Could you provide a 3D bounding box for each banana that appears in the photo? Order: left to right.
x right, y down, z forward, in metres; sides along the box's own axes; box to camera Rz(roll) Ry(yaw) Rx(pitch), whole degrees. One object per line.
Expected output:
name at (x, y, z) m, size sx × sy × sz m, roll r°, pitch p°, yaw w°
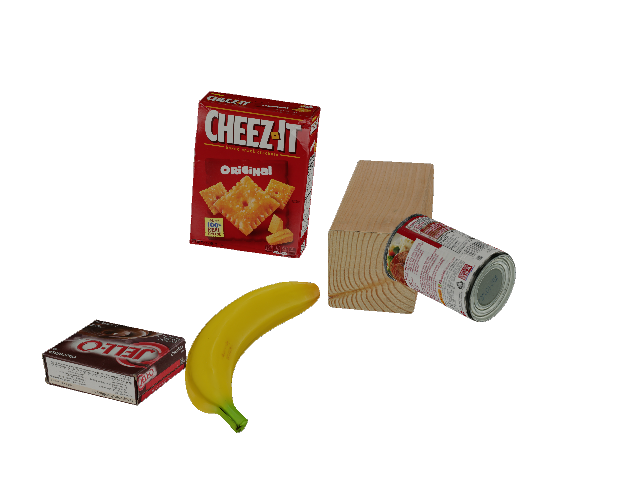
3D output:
banana at (-0.061, 0.082, 0.853) m, size 0.069 × 0.037 × 0.197 m, roll 28°, pitch 36°, yaw 3°

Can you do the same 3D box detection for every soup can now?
soup can at (0.117, 0.024, 0.967) m, size 0.102 × 0.068 × 0.068 m, roll 27°, pitch 18°, yaw 40°

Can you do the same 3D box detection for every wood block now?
wood block at (0.069, -0.010, 1.156) m, size 0.091 × 0.090 × 0.206 m, roll 4°, pitch 25°, yaw 9°

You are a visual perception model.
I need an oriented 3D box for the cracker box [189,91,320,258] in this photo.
cracker box at (-0.095, -0.090, 1.511) m, size 0.164 × 0.214 × 0.072 m, roll 9°, pitch 21°, yaw 7°

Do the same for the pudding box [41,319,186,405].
pudding box at (-0.204, 0.120, 1.061) m, size 0.114 × 0.039 × 0.089 m, roll 7°, pitch 20°, yaw 24°
